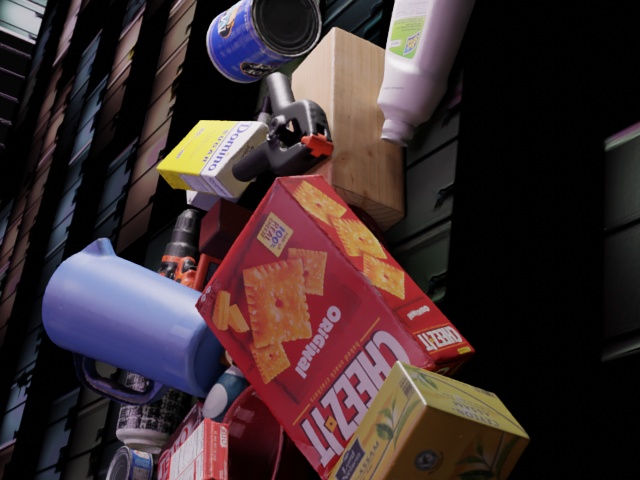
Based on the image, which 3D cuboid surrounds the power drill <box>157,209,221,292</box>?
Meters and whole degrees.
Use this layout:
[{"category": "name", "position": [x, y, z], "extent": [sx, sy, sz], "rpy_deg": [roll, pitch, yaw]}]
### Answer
[{"category": "power drill", "position": [-0.162, 0.040, 1.397], "extent": [0.188, 0.057, 0.184], "rpy_deg": [-12, 65, 64]}]

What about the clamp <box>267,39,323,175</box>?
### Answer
[{"category": "clamp", "position": [-0.025, -0.143, 1.274], "extent": [0.210, 0.036, 0.164], "rpy_deg": [-19, 63, 62]}]

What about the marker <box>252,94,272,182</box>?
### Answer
[{"category": "marker", "position": [-0.079, -0.136, 1.406], "extent": [0.020, 0.020, 0.121], "rpy_deg": [-13, 60, 60]}]

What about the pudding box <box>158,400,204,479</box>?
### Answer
[{"category": "pudding box", "position": [-0.150, 0.255, 1.230], "extent": [0.114, 0.039, 0.090], "rpy_deg": [-52, 29, 30]}]

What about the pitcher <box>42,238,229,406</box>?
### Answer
[{"category": "pitcher", "position": [-0.204, 0.111, 1.261], "extent": [0.243, 0.149, 0.144], "rpy_deg": [17, 56, 36]}]

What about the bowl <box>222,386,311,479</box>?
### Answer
[{"category": "bowl", "position": [-0.055, 0.224, 1.046], "extent": [0.162, 0.055, 0.162], "rpy_deg": [-44, 35, 43]}]

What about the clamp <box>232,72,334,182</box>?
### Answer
[{"category": "clamp", "position": [-0.039, -0.096, 1.067], "extent": [0.120, 0.039, 0.172], "rpy_deg": [-70, 25, 13]}]

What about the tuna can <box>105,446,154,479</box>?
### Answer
[{"category": "tuna can", "position": [-0.250, 0.313, 1.391], "extent": [0.086, 0.033, 0.086], "rpy_deg": [-43, 36, 42]}]

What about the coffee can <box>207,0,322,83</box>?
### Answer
[{"category": "coffee can", "position": [-0.075, -0.273, 1.405], "extent": [0.141, 0.102, 0.103], "rpy_deg": [-12, 60, 60]}]

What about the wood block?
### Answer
[{"category": "wood block", "position": [0.026, -0.102, 1.092], "extent": [0.091, 0.090, 0.206], "rpy_deg": [-41, 38, 45]}]

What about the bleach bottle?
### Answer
[{"category": "bleach bottle", "position": [0.105, -0.215, 1.056], "extent": [0.103, 0.068, 0.251], "rpy_deg": [10, 83, 64]}]

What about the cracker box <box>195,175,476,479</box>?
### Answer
[{"category": "cracker box", "position": [0.003, 0.075, 0.912], "extent": [0.214, 0.071, 0.164], "rpy_deg": [51, 123, 24]}]

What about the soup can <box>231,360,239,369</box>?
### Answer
[{"category": "soup can", "position": [-0.050, 0.087, 1.126], "extent": [0.069, 0.068, 0.102], "rpy_deg": [-24, 50, 56]}]

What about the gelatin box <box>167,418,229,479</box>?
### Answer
[{"category": "gelatin box", "position": [-0.123, 0.234, 1.074], "extent": [0.089, 0.030, 0.073], "rpy_deg": [-49, 30, 36]}]

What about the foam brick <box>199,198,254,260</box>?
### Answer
[{"category": "foam brick", "position": [-0.099, -0.005, 1.280], "extent": [0.053, 0.078, 0.051], "rpy_deg": [-45, 32, 40]}]

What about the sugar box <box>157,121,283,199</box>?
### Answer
[{"category": "sugar box", "position": [-0.127, -0.102, 1.312], "extent": [0.093, 0.048, 0.176], "rpy_deg": [-51, 25, -17]}]

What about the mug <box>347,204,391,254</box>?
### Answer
[{"category": "mug", "position": [0.014, 0.033, 1.012], "extent": [0.082, 0.117, 0.093], "rpy_deg": [-26, 5, 38]}]
